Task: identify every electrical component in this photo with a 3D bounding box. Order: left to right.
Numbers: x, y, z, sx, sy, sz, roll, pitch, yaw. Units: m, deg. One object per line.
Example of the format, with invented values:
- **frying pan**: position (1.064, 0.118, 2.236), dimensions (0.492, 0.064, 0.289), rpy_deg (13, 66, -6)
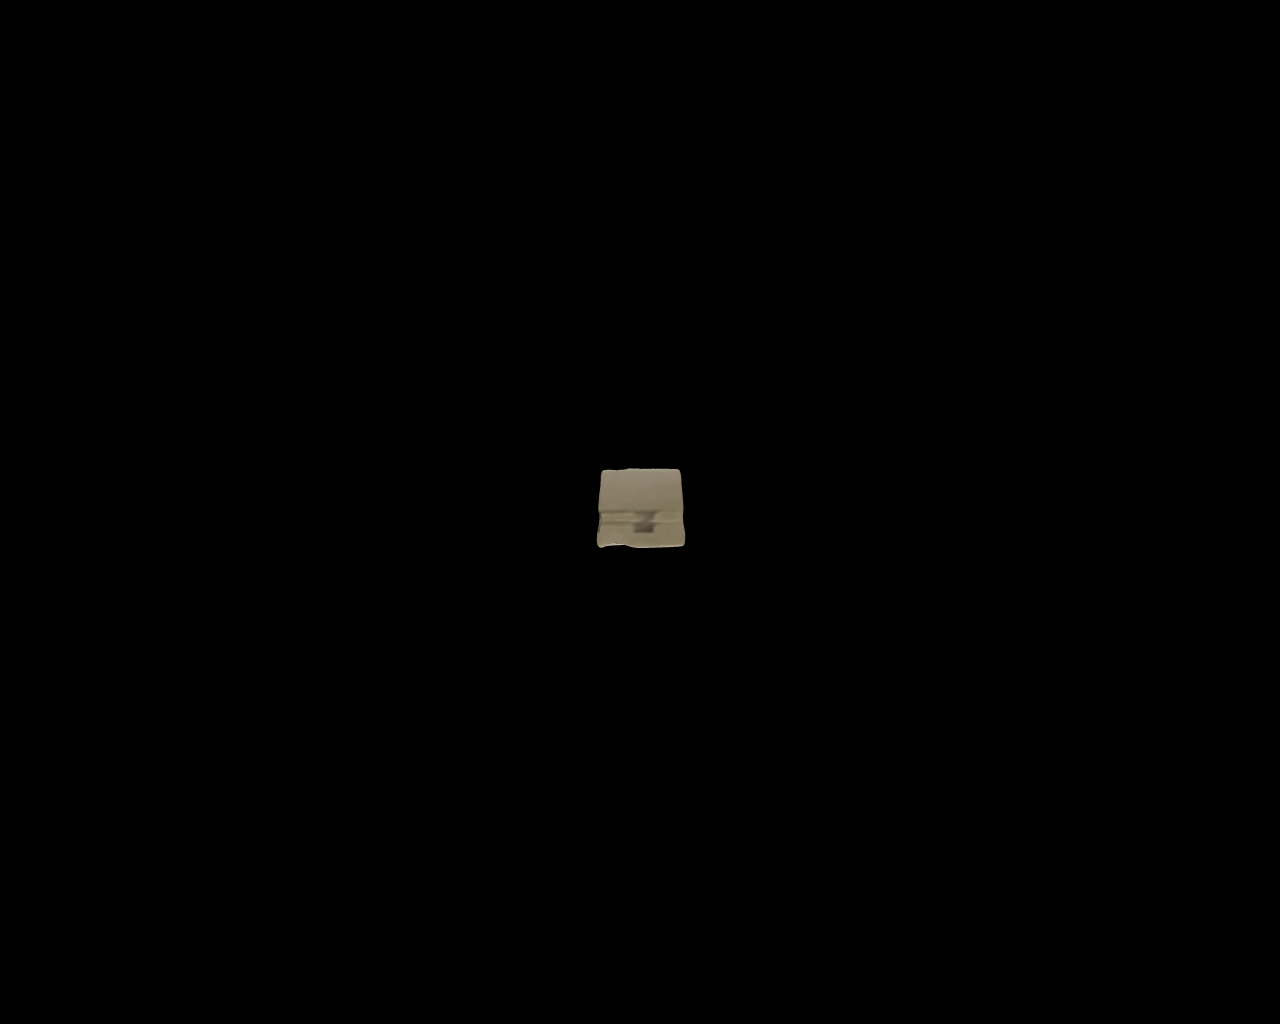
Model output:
- **electrical component**: position (0.001, -0.003, 0.650), dimensions (0.055, 0.047, 0.055), rpy_deg (0, 0, 0)
